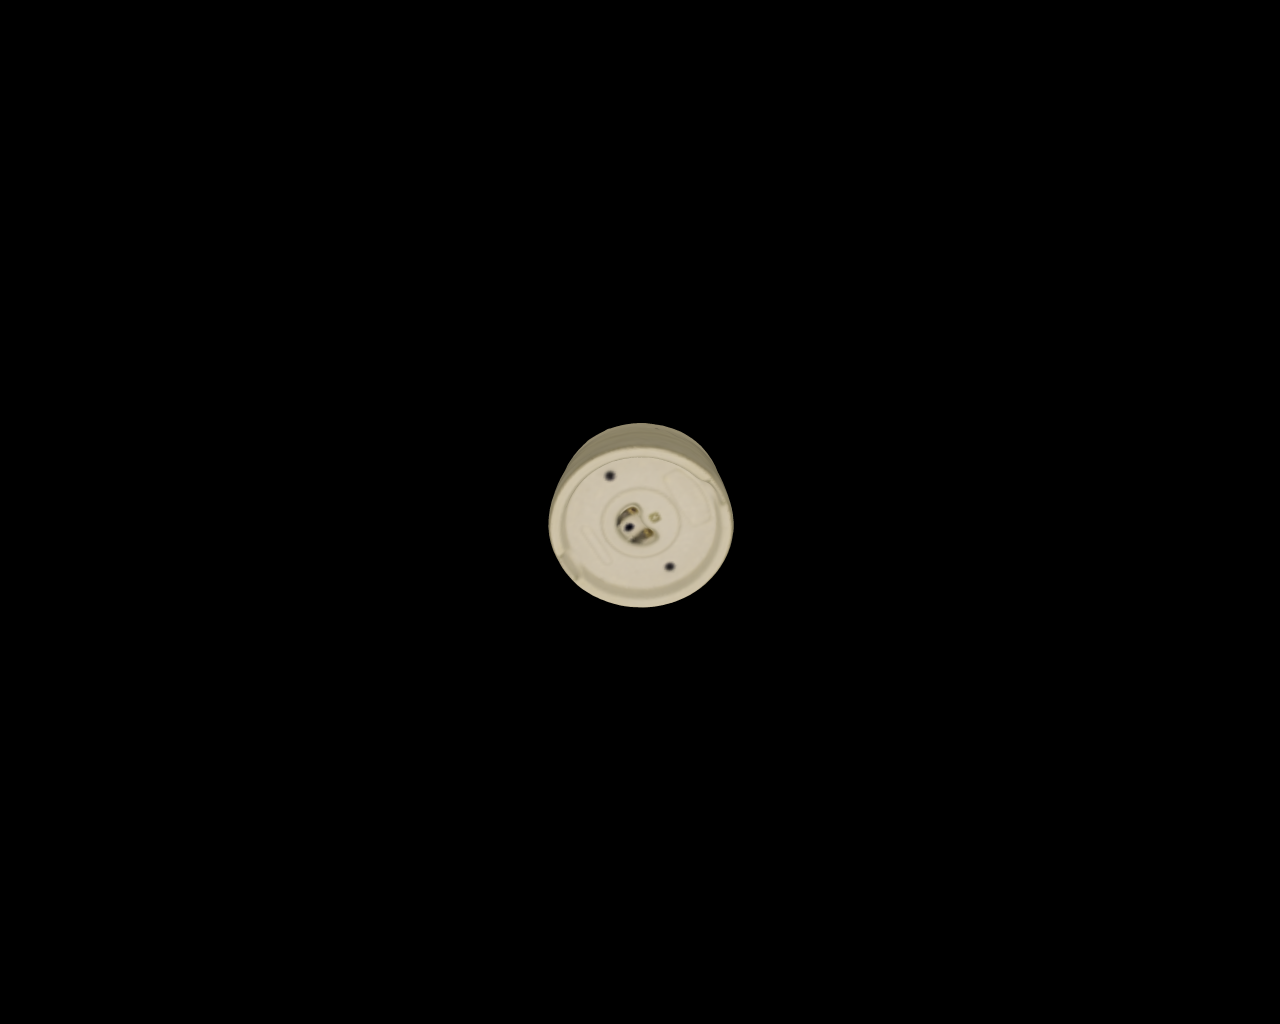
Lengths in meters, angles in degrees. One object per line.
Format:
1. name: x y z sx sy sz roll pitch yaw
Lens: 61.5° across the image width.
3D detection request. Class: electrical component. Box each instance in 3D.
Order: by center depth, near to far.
1. electrical component: 0.001 -0.003 0.650 0.108 0.108 0.060 0 27 0
